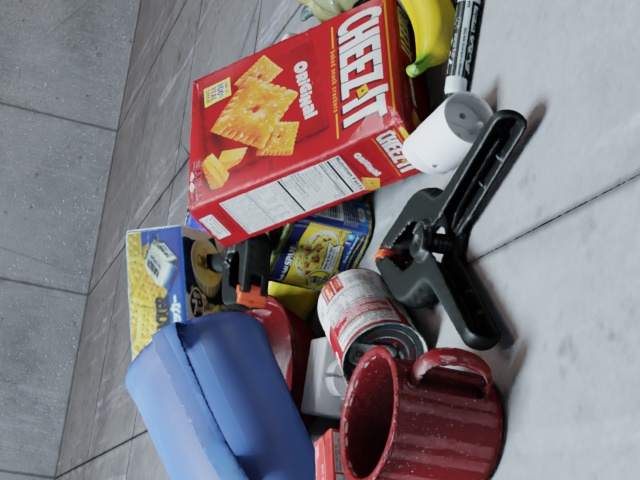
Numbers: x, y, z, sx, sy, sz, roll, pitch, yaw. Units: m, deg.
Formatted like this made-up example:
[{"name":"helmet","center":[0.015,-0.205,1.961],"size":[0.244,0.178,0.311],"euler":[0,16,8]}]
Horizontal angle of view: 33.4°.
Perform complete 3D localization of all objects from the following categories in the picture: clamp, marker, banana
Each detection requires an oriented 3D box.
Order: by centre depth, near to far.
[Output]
[{"name":"clamp","center":[0.089,0.011,0.790],"size":[0.210,0.036,0.164],"euler":[145,136,-66]},{"name":"marker","center":[0.113,-0.146,0.855],"size":[0.020,0.020,0.121],"euler":[165,116,-70]},{"name":"banana","center":[0.072,-0.217,0.909],"size":[0.037,0.069,0.198],"euler":[-47,54,37]},{"name":"clamp","center":[-0.071,0.003,1.001],"size":[0.171,0.039,0.120],"euler":[-126,46,-63]}]

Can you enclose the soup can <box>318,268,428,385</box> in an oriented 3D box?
[{"name":"soup can","center":[0.040,0.072,0.849],"size":[0.102,0.068,0.068],"euler":[-117,43,-63]}]

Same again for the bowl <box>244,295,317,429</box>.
[{"name":"bowl","center":[-0.038,0.136,1.039],"size":[0.162,0.055,0.162],"euler":[-30,56,58]}]

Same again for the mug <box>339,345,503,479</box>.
[{"name":"mug","center":[0.072,0.114,0.701],"size":[0.093,0.081,0.117],"euler":[-100,29,-51]}]

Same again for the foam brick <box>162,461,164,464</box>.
[{"name":"foam brick","center":[-0.106,0.224,1.043],"size":[0.053,0.051,0.078],"euler":[-53,45,3]}]

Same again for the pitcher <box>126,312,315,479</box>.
[{"name":"pitcher","center":[-0.067,0.184,0.887],"size":[0.145,0.148,0.243],"euler":[-57,48,34]}]

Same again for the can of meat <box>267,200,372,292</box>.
[{"name":"can of meat","center":[-0.007,0.001,1.009],"size":[0.057,0.083,0.102],"euler":[-98,27,-47]}]

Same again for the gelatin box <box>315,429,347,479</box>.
[{"name":"gelatin box","center":[0.041,0.175,0.740],"size":[0.030,0.089,0.073],"euler":[122,154,-45]}]

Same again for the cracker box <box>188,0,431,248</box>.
[{"name":"cracker box","center":[-0.013,-0.107,0.944],"size":[0.214,0.072,0.164],"euler":[-21,49,23]}]

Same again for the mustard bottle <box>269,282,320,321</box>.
[{"name":"mustard bottle","center":[-0.045,0.014,1.160],"size":[0.192,0.058,0.096],"euler":[-116,42,-63]}]

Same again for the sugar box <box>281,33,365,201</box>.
[{"name":"sugar box","center":[-0.001,-0.120,1.060],"size":[0.048,0.093,0.176],"euler":[131,146,-56]}]

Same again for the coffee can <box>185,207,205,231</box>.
[{"name":"coffee can","center":[-0.116,-0.021,1.324],"size":[0.103,0.102,0.140],"euler":[150,130,-66]}]
